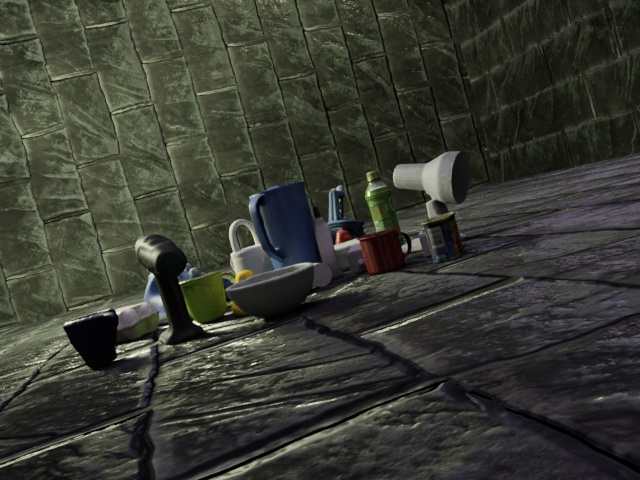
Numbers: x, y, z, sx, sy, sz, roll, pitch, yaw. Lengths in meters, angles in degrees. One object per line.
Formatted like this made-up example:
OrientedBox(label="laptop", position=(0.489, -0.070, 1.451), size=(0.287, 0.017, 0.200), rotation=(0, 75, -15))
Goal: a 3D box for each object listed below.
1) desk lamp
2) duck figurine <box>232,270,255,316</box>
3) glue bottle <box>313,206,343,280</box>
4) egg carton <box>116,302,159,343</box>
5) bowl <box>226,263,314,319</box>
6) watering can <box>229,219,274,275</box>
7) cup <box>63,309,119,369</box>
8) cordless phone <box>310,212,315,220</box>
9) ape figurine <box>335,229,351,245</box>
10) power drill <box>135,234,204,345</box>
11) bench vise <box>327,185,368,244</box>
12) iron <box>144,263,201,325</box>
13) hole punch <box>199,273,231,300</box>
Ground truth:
OrientedBox(label="desk lamp", position=(0.266, -0.091, 1.359), size=(0.202, 0.213, 0.118), rotation=(-14, 4, 36))
OrientedBox(label="duck figurine", position=(-0.147, 0.104, 1.166), size=(0.078, 0.086, 0.104), rotation=(-19, 4, -39))
OrientedBox(label="glue bottle", position=(0.012, 0.005, 1.322), size=(0.037, 0.173, 0.078), rotation=(-16, 3, 2))
OrientedBox(label="egg carton", position=(-0.441, 0.190, 1.297), size=(0.150, 0.069, 0.107), rotation=(-14, 4, 29))
OrientedBox(label="bowl", position=(-0.082, 0.098, 1.039), size=(0.167, 0.075, 0.167), rotation=(-16, 3, 1))
OrientedBox(label="watering can", position=(-0.172, 0.038, 1.478), size=(0.172, 0.194, 0.101), rotation=(-15, 3, 21))
OrientedBox(label="cup", position=(-0.391, 0.177, 1.024), size=(0.117, 0.095, 0.092), rotation=(-14, 4, 31))
OrientedBox(label="cordless phone", position=(-0.008, -0.016, 1.693), size=(0.094, 0.185, 0.148), rotation=(-16, 3, 7))
OrientedBox(label="ape figurine", position=(0.071, 0.015, 1.607), size=(0.076, 0.092, 0.078), rotation=(-15, 3, 20))
OrientedBox(label="power drill", position=(-0.292, 0.087, 1.086), size=(0.076, 0.208, 0.229), rotation=(-18, 4, -28))
OrientedBox(label="bench vise", position=(0.059, -0.060, 1.829), size=(0.121, 0.220, 0.208), rotation=(-14, 4, 34))
OrientedBox(label="iron", position=(-0.329, 0.117, 1.358), size=(0.257, 0.141, 0.119), rotation=(-13, 4, 40))
OrientedBox(label="hole punch", position=(-0.291, 0.124, 1.519), size=(0.101, 0.091, 0.109), rotation=(-15, 3, 12))
